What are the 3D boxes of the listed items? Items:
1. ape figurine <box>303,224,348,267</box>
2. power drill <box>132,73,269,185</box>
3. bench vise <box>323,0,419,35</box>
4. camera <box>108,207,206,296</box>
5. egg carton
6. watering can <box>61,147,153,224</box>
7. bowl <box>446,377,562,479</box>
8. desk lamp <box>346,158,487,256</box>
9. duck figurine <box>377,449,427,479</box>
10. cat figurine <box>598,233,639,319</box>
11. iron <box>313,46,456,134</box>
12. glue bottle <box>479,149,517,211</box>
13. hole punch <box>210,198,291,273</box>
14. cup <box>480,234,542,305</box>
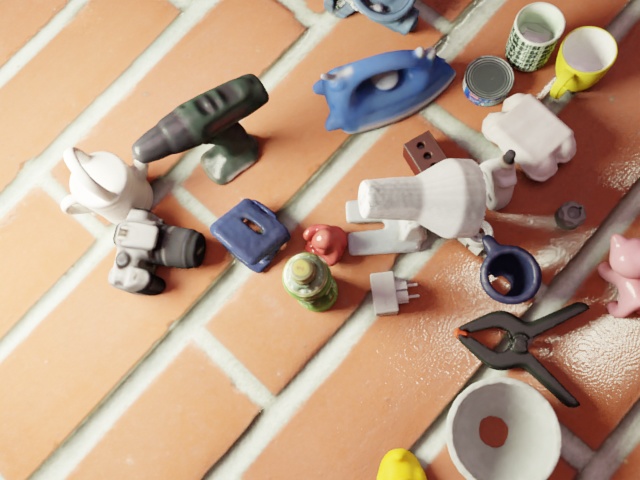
[{"bbox_3d":[0.009,0.003,0.949,0.076,0.092,0.078,-21,76,0],"label":"ape figurine"},{"bbox_3d":[-0.179,-0.170,0.947,0.230,0.208,0.075,-38,76,-4],"label":"power drill"},{"bbox_3d":[0.072,-0.448,0.984,0.207,0.220,0.121,8,78,7],"label":"bench vise"},{"bbox_3d":[-0.272,0.022,0.966,0.136,0.101,0.143,8,78,7],"label":"camera"},{"bbox_3d":[0.355,-0.175,0.971,0.107,0.069,0.150,-42,77,-5],"label":"egg carton"},{"bbox_3d":[-0.356,-0.102,0.955,0.100,0.194,0.173,34,82,12],"label":"watering can"},{"bbox_3d":[0.270,0.292,0.866,0.167,0.075,0.167,-1,77,5],"label":"bowl"},{"bbox_3d":[0.138,-0.045,0.886,0.203,0.213,0.118,-5,76,4],"label":"desk lamp"},{"bbox_3d":[0.124,0.370,0.855,0.077,0.086,0.104,-6,76,4],"label":"duck figurine"},{"bbox_3d":[0.483,0.052,0.881,0.067,0.118,0.128,-12,76,3],"label":"cat figurine"},{"bbox_3d":[0.117,-0.281,0.981,0.258,0.141,0.118,-18,76,1],"label":"iron"},{"bbox_3d":[0.285,-0.105,0.908,0.037,0.173,0.078,-20,75,1],"label":"glue bottle"},{"bbox_3d":[-0.116,-0.014,0.966,0.108,0.091,0.101,38,83,12],"label":"hole punch"},{"bbox_3d":[0.287,0.051,0.911,0.091,0.095,0.117,-29,76,-2],"label":"cup"}]
